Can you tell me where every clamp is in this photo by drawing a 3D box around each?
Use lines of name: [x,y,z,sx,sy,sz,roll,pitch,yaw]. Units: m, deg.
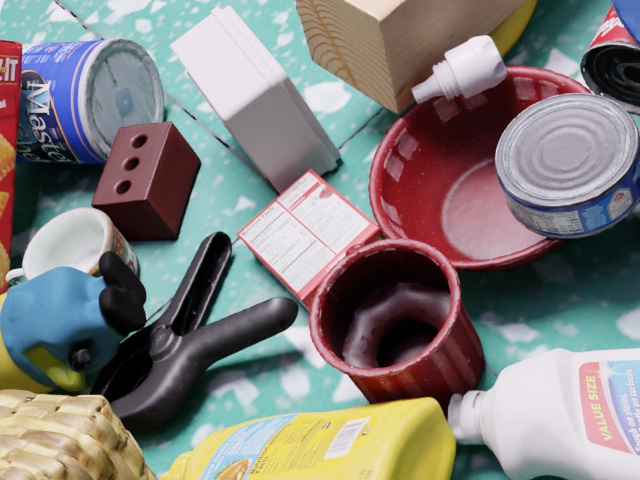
clamp: [-0.092,0.076,0.728,0.171,0.039,0.120,-52,35,-9]

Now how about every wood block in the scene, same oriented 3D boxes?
wood block: [0.088,-0.198,0.747,0.206,0.091,0.090,-42,57,-17]

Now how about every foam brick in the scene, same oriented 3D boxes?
foam brick: [-0.135,-0.045,0.833,0.053,0.051,0.078,-4,55,25]

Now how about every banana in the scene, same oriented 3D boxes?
banana: [0.134,-0.187,0.813,0.070,0.037,0.197,15,64,30]

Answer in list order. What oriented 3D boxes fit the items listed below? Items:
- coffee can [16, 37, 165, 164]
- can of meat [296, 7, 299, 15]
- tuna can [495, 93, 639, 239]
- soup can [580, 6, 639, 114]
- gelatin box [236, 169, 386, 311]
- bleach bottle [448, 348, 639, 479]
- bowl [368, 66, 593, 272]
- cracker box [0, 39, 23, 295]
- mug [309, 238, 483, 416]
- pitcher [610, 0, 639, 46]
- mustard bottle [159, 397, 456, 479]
coffee can: [-0.216,-0.114,0.890,0.140,0.102,0.102,3,58,28]
can of meat: [0.046,-0.197,0.851,0.102,0.057,0.084,17,62,33]
tuna can: [0.148,-0.045,0.630,0.086,0.033,0.086,-13,52,18]
soup can: [0.227,-0.144,0.716,0.069,0.068,0.102,17,64,34]
gelatin box: [-0.005,0.001,0.750,0.073,0.030,0.089,-43,49,-6]
bleach bottle: [0.188,0.106,0.558,0.251,0.068,0.102,-2,56,28]
bowl: [0.115,-0.036,0.700,0.162,0.055,0.162,-13,52,17]
cracker box: [-0.317,-0.061,0.851,0.164,0.071,0.214,14,102,33]
mug: [0.046,0.051,0.653,0.093,0.081,0.117,-32,49,2]
pitcher: [0.299,-0.194,0.648,0.242,0.145,0.149,-35,43,-19]
mustard bottle: [-0.022,0.139,0.621,0.192,0.058,0.096,-13,24,36]
